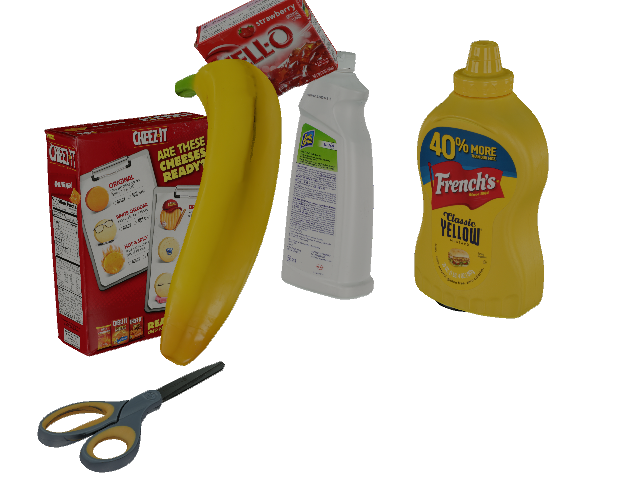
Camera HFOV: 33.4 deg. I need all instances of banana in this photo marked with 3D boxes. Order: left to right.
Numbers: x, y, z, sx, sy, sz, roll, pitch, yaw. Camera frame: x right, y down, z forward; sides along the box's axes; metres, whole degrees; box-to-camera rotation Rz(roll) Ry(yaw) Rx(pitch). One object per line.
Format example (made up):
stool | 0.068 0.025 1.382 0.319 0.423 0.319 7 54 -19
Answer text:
banana | -0.047 -0.031 0.524 0.037 0.198 0.070 24 -49 -25

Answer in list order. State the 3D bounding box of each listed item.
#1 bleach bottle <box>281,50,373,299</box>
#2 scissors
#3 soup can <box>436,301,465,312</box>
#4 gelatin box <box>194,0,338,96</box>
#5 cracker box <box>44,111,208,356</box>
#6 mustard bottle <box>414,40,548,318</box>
bleach bottle | 0.017 -0.071 1.124 0.103 0.251 0.067 15 16 35
scissors | -0.150 0.156 0.954 0.201 0.016 0.096 -11 34 -34
soup can | 0.134 0.005 0.959 0.068 0.102 0.068 -3 23 1
gelatin box | -0.042 -0.148 0.826 0.089 0.030 0.073 -22 -51 17
cracker box | -0.181 -0.011 1.053 0.163 0.214 0.072 -14 20 -41
mustard bottle | 0.114 -0.045 0.756 0.096 0.192 0.058 18 29 39
